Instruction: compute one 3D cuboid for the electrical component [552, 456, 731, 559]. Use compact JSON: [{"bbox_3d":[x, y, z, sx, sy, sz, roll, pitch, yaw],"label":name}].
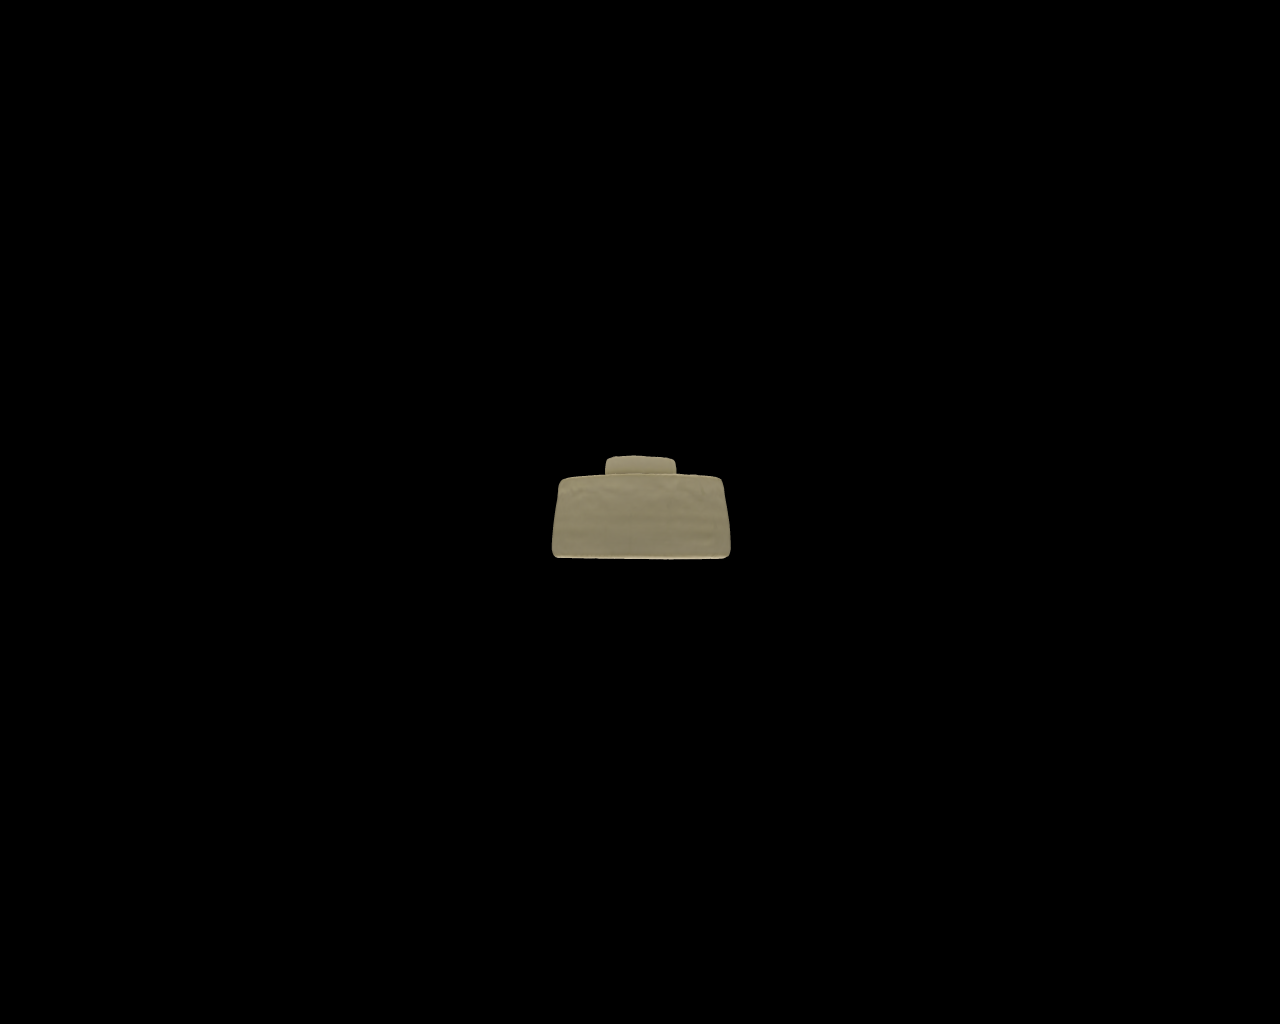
[{"bbox_3d":[0.001,-0.003,0.650,0.108,0.060,0.108,0,-2,0],"label":"electrical component"}]
